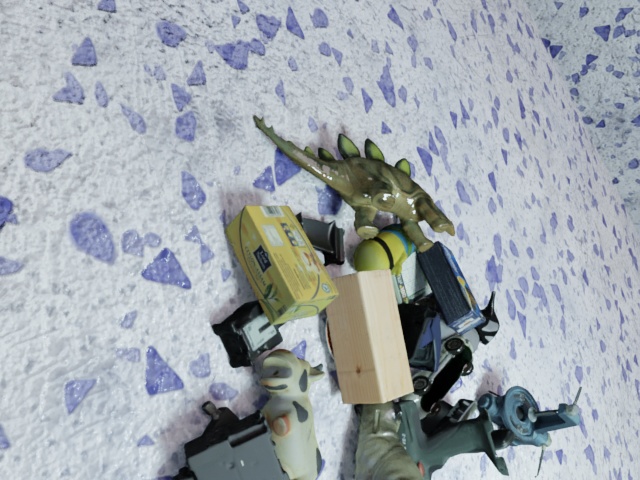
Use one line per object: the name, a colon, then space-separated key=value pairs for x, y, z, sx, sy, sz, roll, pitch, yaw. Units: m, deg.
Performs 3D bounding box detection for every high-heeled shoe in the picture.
high-heeled shoe: x=0.325 y=0.187 z=1.243 sx=0.249 sy=0.086 sz=0.145 roll=0 pitch=109 yaw=-30

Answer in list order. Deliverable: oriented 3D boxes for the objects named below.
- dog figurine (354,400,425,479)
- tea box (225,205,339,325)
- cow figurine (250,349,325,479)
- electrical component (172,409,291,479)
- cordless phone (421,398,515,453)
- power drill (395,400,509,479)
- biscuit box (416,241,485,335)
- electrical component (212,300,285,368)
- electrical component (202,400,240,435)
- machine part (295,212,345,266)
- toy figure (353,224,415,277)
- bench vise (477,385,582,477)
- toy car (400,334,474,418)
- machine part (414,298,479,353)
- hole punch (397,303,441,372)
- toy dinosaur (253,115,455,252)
dog figurine: x=0.123 y=0.349 z=0.865 sx=0.121 sy=0.173 sz=0.190 roll=37 pitch=58 yaw=-48
tea box: x=-0.058 y=0.033 z=0.800 sx=0.098 sy=0.068 sz=0.170 roll=-2 pitch=56 yaw=-48
cow figurine: x=-0.041 y=0.252 z=0.770 sx=0.127 sy=0.086 sz=0.194 roll=-14 pitch=95 yaw=-61
electrical component: x=-0.111 y=0.293 z=0.665 sx=0.134 sy=0.058 sz=0.114 roll=-23 pitch=92 yaw=-17
cordless phone: x=0.297 y=0.362 z=1.040 sx=0.146 sy=0.184 sz=0.088 roll=-23 pitch=91 yaw=-49
power drill: x=0.215 y=0.387 z=0.932 sx=0.086 sy=0.207 sz=0.232 roll=33 pitch=41 yaw=-59
biscuit box: x=0.267 y=0.093 z=1.108 sx=0.059 sy=0.063 sz=0.203 roll=35 pitch=28 yaw=-37
electrical component: x=-0.092 y=0.126 z=0.788 sx=0.119 sy=0.048 sz=0.074 roll=-38 pitch=106 yaw=-48
electrical component: x=-0.133 y=0.260 z=0.716 sx=0.094 sy=0.021 sz=0.063 roll=55 pitch=44 yaw=-21
machine part: x=-0.002 y=-0.003 z=0.942 sx=0.138 sy=0.039 sz=0.084 roll=23 pitch=66 yaw=-44
toy figure: x=0.129 y=0.017 z=1.051 sx=0.089 sy=0.082 sz=0.180 roll=55 pitch=47 yaw=-6
bench vise: x=0.487 y=0.409 z=1.211 sx=0.223 sy=0.240 sz=0.129 roll=43 pitch=51 yaw=-9
toy car: x=0.239 y=0.270 z=1.069 sx=0.202 sy=0.056 sz=0.073 roll=-40 pitch=115 yaw=-27
machine part: x=0.266 y=0.188 z=1.144 sx=0.243 sy=0.079 sz=0.079 roll=35 pitch=53 yaw=-35
hole punch: x=0.167 y=0.182 z=1.001 sx=0.092 sy=0.142 sz=0.116 roll=35 pitch=67 yaw=-34
toy dinosaur: x=0.089 y=-0.100 z=0.993 sx=0.471 sy=0.105 sz=0.199 roll=21 pitch=36 yaw=-33
